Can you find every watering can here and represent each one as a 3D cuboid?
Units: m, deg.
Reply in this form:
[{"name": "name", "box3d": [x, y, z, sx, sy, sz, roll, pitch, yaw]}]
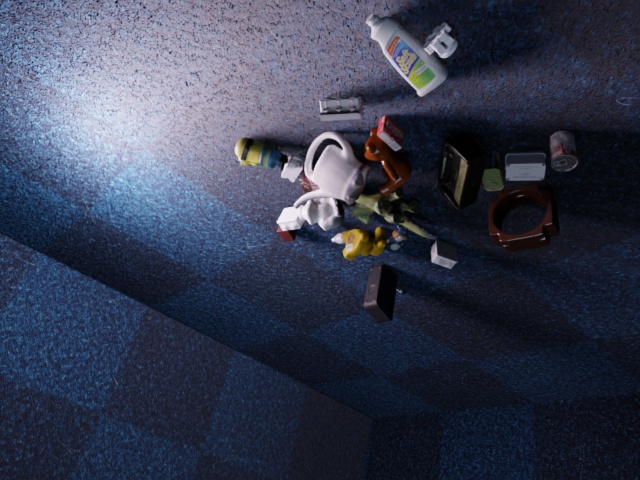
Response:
[{"name": "watering can", "box3d": [0.037, -0.196, 1.724, 0.226, 0.106, 0.340, 34, 129, 14]}]

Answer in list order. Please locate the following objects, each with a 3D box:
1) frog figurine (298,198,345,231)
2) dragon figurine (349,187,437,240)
[{"name": "frog figurine", "box3d": [0.006, -0.096, 1.899, 0.158, 0.139, 0.122, -23, 163, 16]}, {"name": "dragon figurine", "box3d": [0.224, -0.101, 1.884, 0.405, 0.124, 0.242, 39, 156, -30]}]
